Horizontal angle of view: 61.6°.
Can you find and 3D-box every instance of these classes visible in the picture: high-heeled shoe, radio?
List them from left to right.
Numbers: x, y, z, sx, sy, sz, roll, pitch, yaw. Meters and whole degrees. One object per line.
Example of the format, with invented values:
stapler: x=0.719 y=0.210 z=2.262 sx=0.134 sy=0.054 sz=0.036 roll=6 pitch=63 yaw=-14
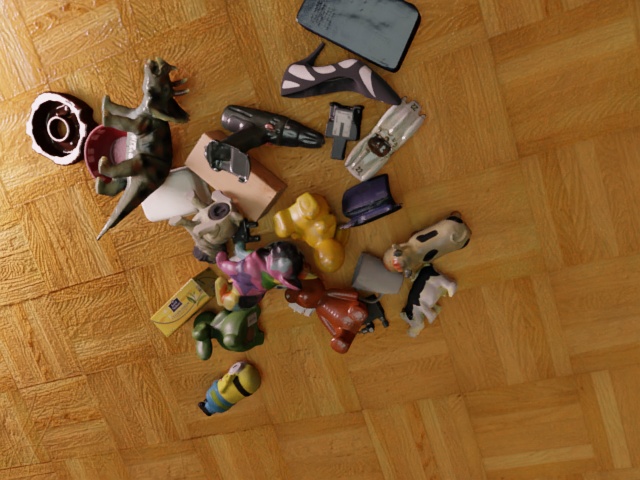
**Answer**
high-heeled shoe: x=0.036 y=-0.306 z=1.116 sx=0.249 sy=0.086 sz=0.145 roll=38 pitch=97 yaw=16
radio: x=0.081 y=-0.445 z=1.082 sx=0.230 sy=0.073 sz=0.131 roll=28 pitch=108 yaw=3

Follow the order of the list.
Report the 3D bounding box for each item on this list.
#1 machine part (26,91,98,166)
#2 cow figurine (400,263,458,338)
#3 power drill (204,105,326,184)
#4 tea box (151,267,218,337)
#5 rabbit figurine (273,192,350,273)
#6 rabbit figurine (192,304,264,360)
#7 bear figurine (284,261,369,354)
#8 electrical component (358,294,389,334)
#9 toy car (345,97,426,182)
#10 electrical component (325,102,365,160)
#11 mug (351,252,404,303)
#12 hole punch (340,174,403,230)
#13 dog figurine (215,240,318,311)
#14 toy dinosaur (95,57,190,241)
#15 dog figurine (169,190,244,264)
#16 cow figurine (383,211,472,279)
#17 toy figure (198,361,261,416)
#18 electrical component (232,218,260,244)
machine part: x=-0.627 y=-0.271 z=1.310 sx=0.180 sy=0.056 sz=0.179 roll=3 pitch=104 yaw=13
cow figurine: x=0.227 y=0.137 z=1.203 sx=0.098 sy=0.068 sz=0.167 roll=36 pitch=107 yaw=8
power drill: x=-0.127 y=-0.207 z=1.131 sx=0.232 sy=0.207 sz=0.085 roll=23 pitch=139 yaw=13
tea box: x=-0.325 y=0.153 z=1.327 sx=0.169 sy=0.098 sz=0.068 roll=-41 pitch=92 yaw=22
rabbit figurine: x=-0.002 y=-0.004 z=1.175 sx=0.122 sy=0.162 sz=0.173 roll=-35 pitch=72 yaw=18
rabbit figurine: x=-0.243 y=0.226 z=1.313 sx=0.170 sy=0.159 sz=0.121 roll=3 pitch=116 yaw=29
bear figurine: x=0.008 y=0.141 z=1.189 sx=0.196 sy=0.132 sz=0.120 roll=32 pitch=103 yaw=6
electrical component: x=0.107 y=0.172 z=1.253 sx=0.078 sy=0.045 sz=0.102 roll=-22 pitch=99 yaw=20
toy car: x=0.137 y=-0.211 z=1.138 sx=0.073 sy=0.056 sz=0.201 roll=43 pitch=110 yaw=0
electrical component: x=0.051 y=-0.234 z=1.157 sx=0.075 sy=0.048 sz=0.119 roll=8 pitch=107 yaw=12
mug: x=0.129 y=0.092 z=1.209 sx=0.107 sy=0.081 sz=0.109 roll=16 pitch=99 yaw=0
hole punch: x=0.106 y=-0.084 z=1.153 sx=0.142 sy=0.116 sz=0.092 roll=-20 pitch=91 yaw=18
dog figurine: x=-0.117 y=0.088 z=1.173 sx=0.219 sy=0.108 sz=0.191 roll=13 pitch=111 yaw=27
toy dinosaur: x=-0.391 y=-0.196 z=1.196 sx=0.192 sy=0.131 sz=0.404 roll=4 pitch=103 yaw=-23
dog figurine: x=-0.227 y=-0.011 z=1.224 sx=0.173 sy=0.121 sz=0.190 roll=18 pitch=152 yaw=29
cow figurine: x=0.225 y=0.016 z=1.140 sx=0.195 sy=0.127 sz=0.085 roll=-26 pitch=94 yaw=16
toy figure: x=-0.227 y=0.383 z=1.375 sx=0.089 sy=0.082 sz=0.180 roll=41 pitch=105 yaw=-14
electrical component: x=-0.191 y=-0.019 z=1.288 sx=0.094 sy=0.021 sz=0.063 roll=-4 pitch=104 yaw=14
